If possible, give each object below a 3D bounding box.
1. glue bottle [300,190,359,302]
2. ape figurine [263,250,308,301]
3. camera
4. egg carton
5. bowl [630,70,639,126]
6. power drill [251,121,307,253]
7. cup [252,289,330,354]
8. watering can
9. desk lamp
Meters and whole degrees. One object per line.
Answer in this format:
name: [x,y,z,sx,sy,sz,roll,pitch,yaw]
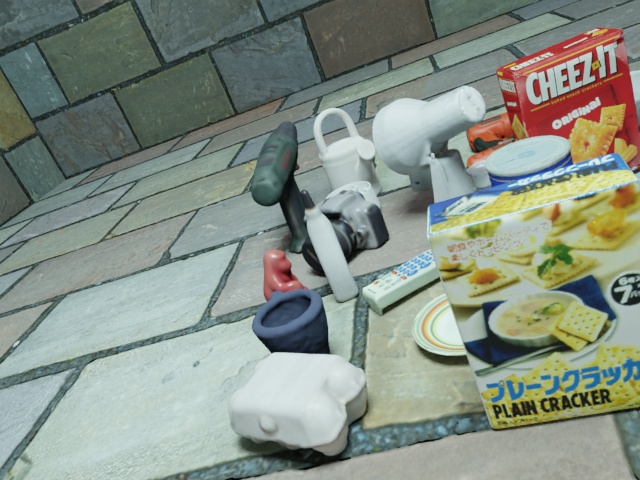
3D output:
glue bottle: [0.008,0.003,0.836,0.037,0.173,0.078,-23,23,0]
ape figurine: [-0.059,0.057,0.885,0.076,0.092,0.078,-18,23,11]
camera: [0.018,-0.016,0.962,0.142,0.101,0.137,3,34,46]
egg carton: [-0.025,0.176,0.619,0.149,0.069,0.107,-6,28,35]
bowl: [0.526,-0.233,1.002,0.167,0.075,0.167,-19,23,9]
power drill: [-0.054,-0.094,1.061,0.075,0.209,0.230,-14,24,19]
cup: [-0.030,0.118,0.718,0.092,0.095,0.117,-27,23,-10]
watering can: [0.054,-0.173,1.154,0.172,0.194,0.101,-2,31,40]
desk lamp: [0.201,-0.129,0.896,0.202,0.214,0.118,5,36,48]
